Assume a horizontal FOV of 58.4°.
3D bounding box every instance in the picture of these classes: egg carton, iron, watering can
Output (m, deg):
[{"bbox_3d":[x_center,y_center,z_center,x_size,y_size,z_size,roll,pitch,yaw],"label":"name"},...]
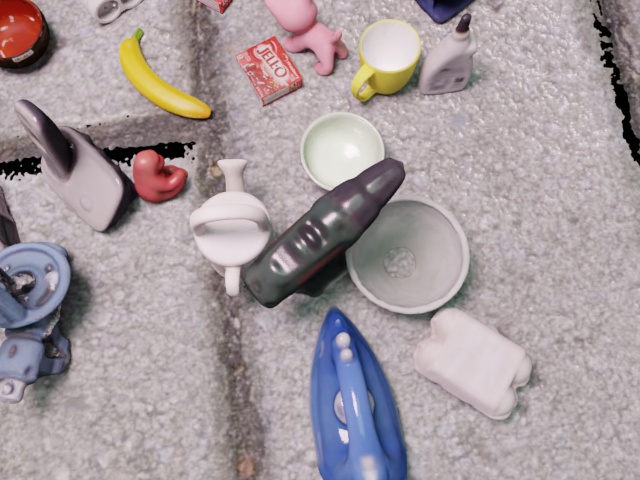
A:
[{"bbox_3d":[0.204,0.162,0.767,0.150,0.069,0.107,31,77,7],"label":"egg carton"},{"bbox_3d":[0.040,0.200,0.717,0.118,0.141,0.258,-11,76,-4],"label":"iron"},{"bbox_3d":[-0.114,-0.019,0.743,0.101,0.194,0.173,-23,77,-6],"label":"watering can"}]

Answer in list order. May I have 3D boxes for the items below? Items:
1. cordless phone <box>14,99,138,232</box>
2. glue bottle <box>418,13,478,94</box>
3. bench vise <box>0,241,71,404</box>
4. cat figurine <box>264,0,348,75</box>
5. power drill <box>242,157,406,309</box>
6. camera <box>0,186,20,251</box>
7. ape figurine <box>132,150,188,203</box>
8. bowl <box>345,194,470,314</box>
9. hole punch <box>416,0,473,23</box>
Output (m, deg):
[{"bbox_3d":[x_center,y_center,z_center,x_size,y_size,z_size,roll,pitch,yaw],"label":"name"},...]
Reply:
[{"bbox_3d":[-0.331,-0.100,0.763,0.147,0.185,0.094,40,78,9],"label":"cordless phone"},{"bbox_3d":[0.191,-0.268,0.823,0.078,0.173,0.037,-6,76,-2],"label":"glue bottle"},{"bbox_3d":[-0.365,0.085,0.698,0.121,0.220,0.207,-18,77,-5],"label":"bench vise"},{"bbox_3d":[-0.018,-0.327,0.863,0.127,0.118,0.067,35,78,8],"label":"cat figurine"},{"bbox_3d":[0.007,0.003,0.732,0.230,0.208,0.075,-41,79,-10],"label":"power drill"},{"bbox_3d":[-0.504,-0.012,0.781,0.137,0.101,0.143,-21,77,-6],"label":"camera"},{"bbox_3d":[-0.235,-0.097,0.813,0.077,0.092,0.076,43,79,9],"label":"ape figurine"},{"bbox_3d":[0.118,0.025,0.798,0.167,0.075,0.167,0,76,-1],"label":"bowl"},{"bbox_3d":[0.196,-0.420,0.904,0.109,0.091,0.101,-40,80,-10],"label":"hole punch"}]
